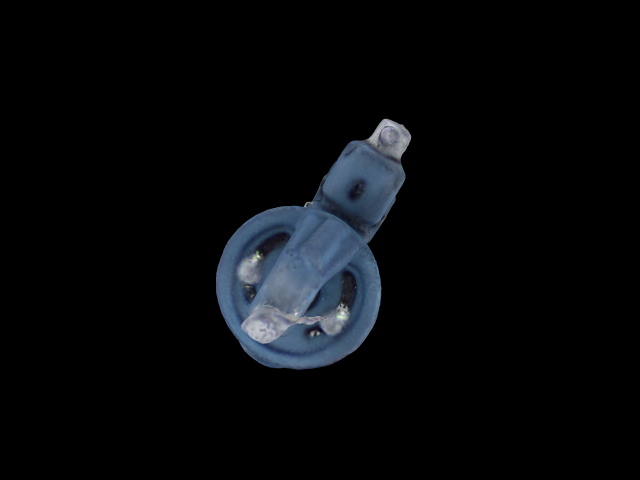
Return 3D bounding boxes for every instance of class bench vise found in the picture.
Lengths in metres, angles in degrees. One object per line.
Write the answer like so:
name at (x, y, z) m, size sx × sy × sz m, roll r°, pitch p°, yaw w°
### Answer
bench vise at (-0.008, -0.002, 0.400) m, size 0.121 × 0.219 × 0.207 m, roll 14°, pitch 86°, yaw 1°
